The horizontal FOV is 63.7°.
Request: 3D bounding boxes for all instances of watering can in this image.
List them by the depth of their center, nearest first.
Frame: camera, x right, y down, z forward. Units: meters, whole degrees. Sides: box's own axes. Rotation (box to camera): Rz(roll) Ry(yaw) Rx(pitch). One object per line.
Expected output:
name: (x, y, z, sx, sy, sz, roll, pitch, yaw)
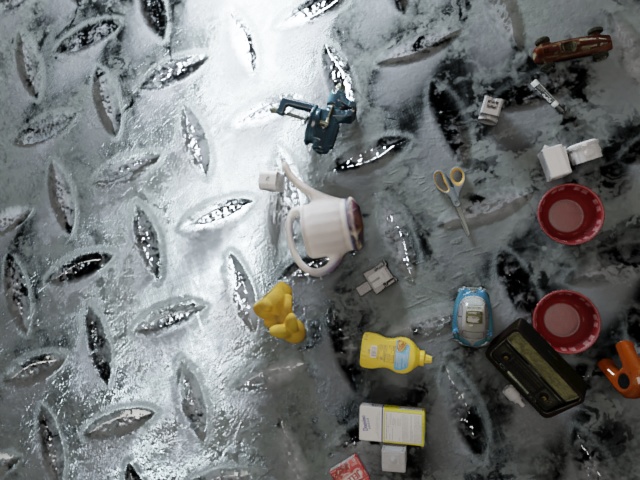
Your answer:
watering can: (0.004, -0.074, 1.466, 0.224, 0.103, 0.350, -11, 83, 10)
